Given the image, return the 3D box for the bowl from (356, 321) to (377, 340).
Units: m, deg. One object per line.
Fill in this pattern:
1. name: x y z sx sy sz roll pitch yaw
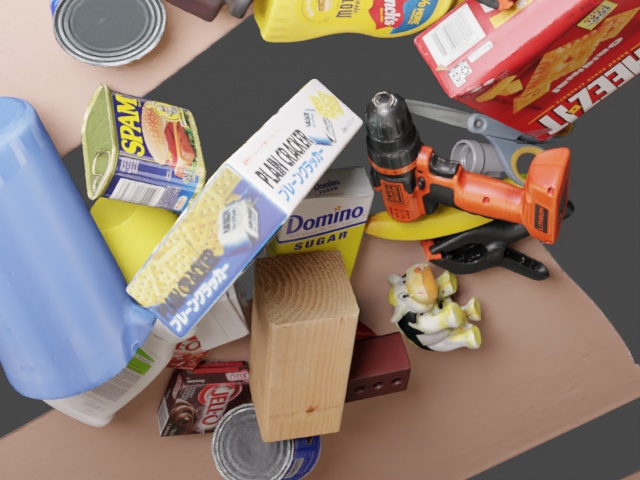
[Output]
1. bowl: 0.003 0.136 1.273 0.162 0.055 0.162 -12 143 -9

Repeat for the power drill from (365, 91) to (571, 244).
1. power drill: 0.136 -0.065 0.996 0.188 0.057 0.184 14 155 19

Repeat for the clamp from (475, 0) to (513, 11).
1. clamp: 0.076 -0.252 0.762 0.165 0.036 0.210 -22 118 12

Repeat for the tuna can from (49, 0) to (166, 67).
1. tuna can: -0.163 -0.176 0.816 0.086 0.034 0.086 -12 143 -9

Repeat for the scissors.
1. scissors: 0.158 -0.094 1.038 0.201 0.016 0.096 -5 103 -20

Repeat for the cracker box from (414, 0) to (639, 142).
1. cracker box: 0.202 -0.169 0.903 0.164 0.072 0.213 -36 157 23

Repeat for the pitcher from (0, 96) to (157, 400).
1. pitcher: -0.256 0.009 0.899 0.149 0.145 0.243 -34 127 -23

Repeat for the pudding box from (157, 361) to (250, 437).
1. pudding box: -0.142 0.193 1.299 0.089 0.039 0.114 1 140 -26

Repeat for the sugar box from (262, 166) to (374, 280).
1. sugar box: -0.007 0.002 1.103 0.093 0.048 0.176 -6 143 -16

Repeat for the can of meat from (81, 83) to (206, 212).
1. can of meat: -0.148 -0.074 0.892 0.083 0.102 0.058 11 134 -30

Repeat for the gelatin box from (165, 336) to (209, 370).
1. gelatin box: -0.166 0.112 1.191 0.089 0.030 0.073 11 135 -34

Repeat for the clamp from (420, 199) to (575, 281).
1. clamp: 0.198 0.011 1.206 0.171 0.039 0.120 -8 130 -4

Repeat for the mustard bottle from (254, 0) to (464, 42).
1. mustard bottle: 0.047 -0.205 0.847 0.191 0.058 0.096 -5 138 -18

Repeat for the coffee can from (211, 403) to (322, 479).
1. coffee can: -0.063 0.253 1.319 0.103 0.103 0.140 -25 166 9

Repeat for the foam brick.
1. foam brick: 0.059 0.146 1.218 0.078 0.051 0.053 -11 143 -11

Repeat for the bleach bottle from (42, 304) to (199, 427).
1. bleach bottle: -0.194 0.112 1.096 0.102 0.068 0.251 32 136 -25

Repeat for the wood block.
1. wood block: -0.021 0.115 1.120 0.090 0.090 0.206 -6 138 -12

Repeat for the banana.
1. banana: 0.140 -0.034 1.127 0.198 0.037 0.069 -20 141 3
